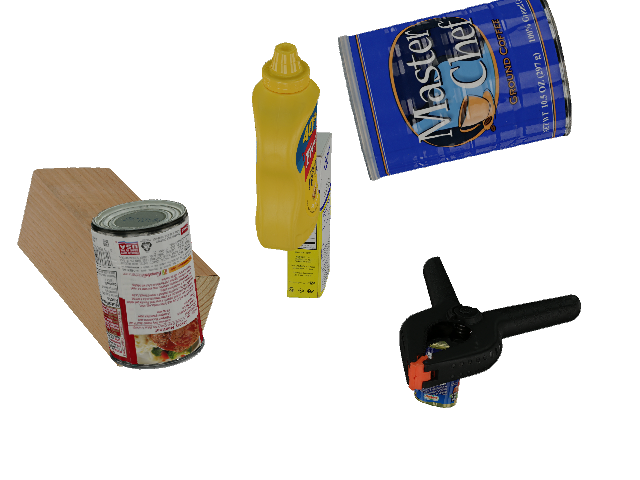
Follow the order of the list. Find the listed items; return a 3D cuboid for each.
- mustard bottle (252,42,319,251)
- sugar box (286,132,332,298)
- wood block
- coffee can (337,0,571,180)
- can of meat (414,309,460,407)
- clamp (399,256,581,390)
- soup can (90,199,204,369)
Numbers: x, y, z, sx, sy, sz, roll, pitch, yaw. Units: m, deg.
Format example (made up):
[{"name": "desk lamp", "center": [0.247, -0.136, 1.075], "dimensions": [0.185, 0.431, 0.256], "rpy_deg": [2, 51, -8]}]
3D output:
[{"name": "mustard bottle", "center": [-0.030, -0.090, 0.954], "dimensions": [0.058, 0.192, 0.096], "rpy_deg": [9, 42, 10]}, {"name": "sugar box", "center": [-0.013, -0.030, 1.241], "dimensions": [0.048, 0.176, 0.093], "rpy_deg": [1, 22, 7]}, {"name": "wood block", "center": [-0.197, 0.018, 1.017], "dimensions": [0.090, 0.091, 0.206], "rpy_deg": [-5, 34, -43]}, {"name": "coffee can", "center": [0.091, -0.106, 0.739], "dimensions": [0.140, 0.103, 0.103], "rpy_deg": [-13, -1, 5]}, {"name": "can of meat", "center": [0.145, 0.142, 1.294], "dimensions": [0.057, 0.084, 0.102], "rpy_deg": [8, 21, 4]}, {"name": "clamp", "center": [0.128, 0.076, 1.006], "dimensions": [0.165, 0.036, 0.209], "rpy_deg": [19, 32, 34]}, {"name": "soup can", "center": [-0.121, 0.030, 0.746], "dimensions": [0.068, 0.102, 0.068], "rpy_deg": [-4, 20, 1]}]
